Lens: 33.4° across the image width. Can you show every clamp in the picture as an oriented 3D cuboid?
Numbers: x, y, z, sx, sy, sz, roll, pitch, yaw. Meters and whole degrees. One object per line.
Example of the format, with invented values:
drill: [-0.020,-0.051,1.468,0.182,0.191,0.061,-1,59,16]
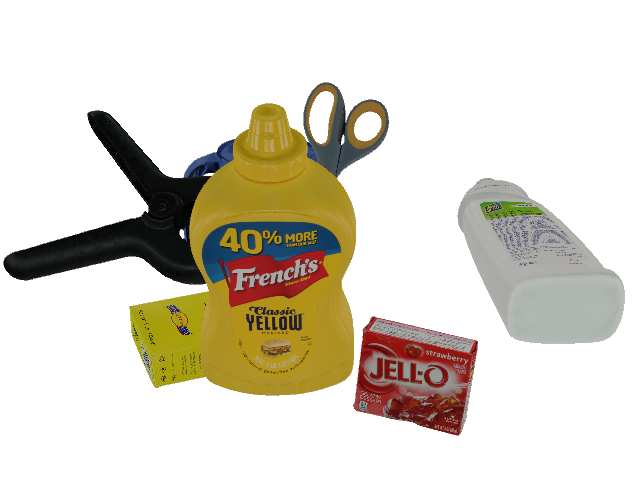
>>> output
clamp: [-0.125,-0.026,0.842,0.210,0.164,0.036,9,-31,7]

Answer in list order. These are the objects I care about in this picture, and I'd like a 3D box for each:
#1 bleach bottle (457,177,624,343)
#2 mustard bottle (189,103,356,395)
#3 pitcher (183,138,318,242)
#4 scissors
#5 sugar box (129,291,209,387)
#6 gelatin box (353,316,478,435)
bleach bottle: [0.189,0.003,0.984,0.102,0.068,0.251,-1,26,-5]
mustard bottle: [-0.027,0.006,0.626,0.096,0.192,0.058,0,38,1]
pitcher: [-0.074,0.002,1.293,0.149,0.243,0.144,17,25,28]
scissors: [0.024,-0.062,1.073,0.096,0.202,0.016,-2,-11,1]
sugar box: [-0.091,0.086,1.050,0.176,0.048,0.093,-13,33,-17]
gelatin box: [0.074,0.106,0.839,0.089,0.073,0.030,12,23,15]
